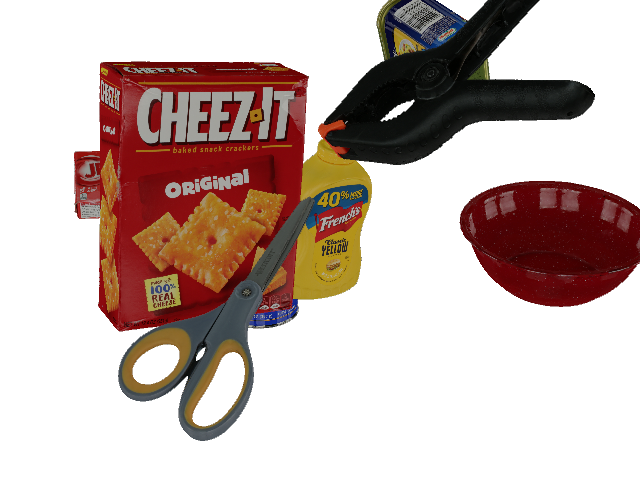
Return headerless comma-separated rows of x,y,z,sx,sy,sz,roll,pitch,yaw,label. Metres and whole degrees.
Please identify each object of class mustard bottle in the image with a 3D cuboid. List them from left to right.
0.008,-0.033,1.134,0.096,0.192,0.058,-9,32,-30,mustard bottle

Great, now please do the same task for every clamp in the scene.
0.082,-0.089,0.657,0.172,0.120,0.039,-32,-48,14,clamp

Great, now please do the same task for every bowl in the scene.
0.196,0.009,0.900,0.162,0.055,0.162,0,30,0,bowl

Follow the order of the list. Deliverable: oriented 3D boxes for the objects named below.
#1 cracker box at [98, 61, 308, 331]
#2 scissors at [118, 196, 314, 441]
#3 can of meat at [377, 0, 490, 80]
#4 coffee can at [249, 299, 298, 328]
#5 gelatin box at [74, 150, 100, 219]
-0.100,-0.039,0.900,0.163,0.214,0.072,-5,20,-27,cracker box
-0.069,0.041,0.712,0.096,0.201,0.016,6,-39,9,scissors
0.102,-0.161,0.941,0.057,0.102,0.084,-35,51,-14,can of meat
-0.079,0.027,1.372,0.103,0.140,0.103,0,25,0,coffee can
-0.208,-0.059,1.097,0.089,0.073,0.030,-2,-40,-11,gelatin box
